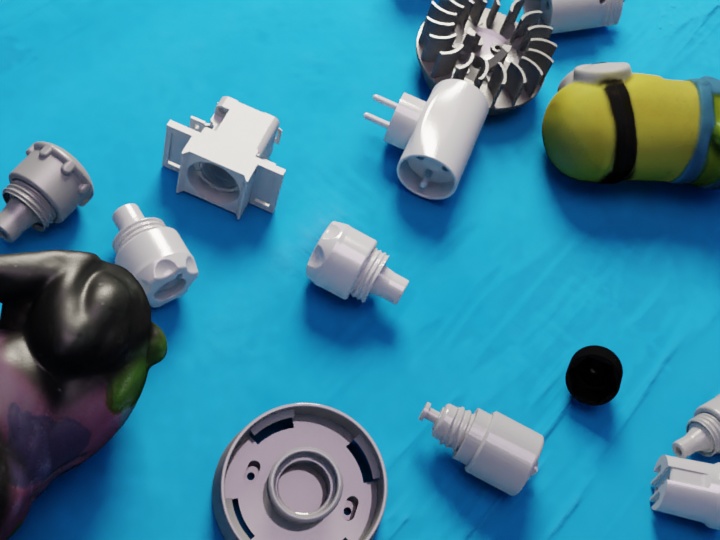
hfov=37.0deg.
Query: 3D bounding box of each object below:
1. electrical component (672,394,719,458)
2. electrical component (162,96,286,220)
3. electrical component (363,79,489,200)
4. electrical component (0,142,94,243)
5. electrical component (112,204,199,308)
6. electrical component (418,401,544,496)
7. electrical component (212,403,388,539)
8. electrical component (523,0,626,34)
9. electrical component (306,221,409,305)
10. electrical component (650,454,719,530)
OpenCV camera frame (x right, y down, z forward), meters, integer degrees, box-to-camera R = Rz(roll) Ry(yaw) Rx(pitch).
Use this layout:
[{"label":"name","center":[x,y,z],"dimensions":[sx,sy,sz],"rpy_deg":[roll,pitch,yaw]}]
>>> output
[{"label":"electrical component","center":[0.223,0.101,0.679],"dimensions":[0.061,0.035,0.035],"rpy_deg":[-23,67,-23]},{"label":"electrical component","center":[-0.085,-0.076,0.705],"dimensions":[0.081,0.042,0.063],"rpy_deg":[24,55,0]},{"label":"electrical component","center":[0.042,-0.098,0.748],"dimensions":[0.079,0.044,0.077],"rpy_deg":[24,57,1]},{"label":"electrical component","center":[-0.198,-0.044,0.656],"dimensions":[0.048,0.048,0.062],"rpy_deg":[34,64,8]},{"label":"electrical component","center":[-0.129,-0.012,0.654],"dimensions":[0.043,0.043,0.062],"rpy_deg":[-23,66,-25]},{"label":"electrical component","center":[0.072,0.101,0.637],"dimensions":[0.078,0.040,0.040],"rpy_deg":[28,57,3]},{"label":"electrical component","center":[-0.032,0.122,0.598],"dimensions":[0.099,0.064,0.099],"rpy_deg":[2,72,-7]},{"label":"electrical component","center":[0.175,-0.212,0.852],"dimensions":[0.081,0.043,0.043],"rpy_deg":[-12,63,-21]},{"label":"electrical component","center":[0.000,0.000,0.679],"dimensions":[0.062,0.043,0.043],"rpy_deg":[28,57,2]},{"label":"electrical component","center":[0.204,0.134,0.652],"dimensions":[0.046,0.040,0.040],"rpy_deg":[13,57,1]}]
